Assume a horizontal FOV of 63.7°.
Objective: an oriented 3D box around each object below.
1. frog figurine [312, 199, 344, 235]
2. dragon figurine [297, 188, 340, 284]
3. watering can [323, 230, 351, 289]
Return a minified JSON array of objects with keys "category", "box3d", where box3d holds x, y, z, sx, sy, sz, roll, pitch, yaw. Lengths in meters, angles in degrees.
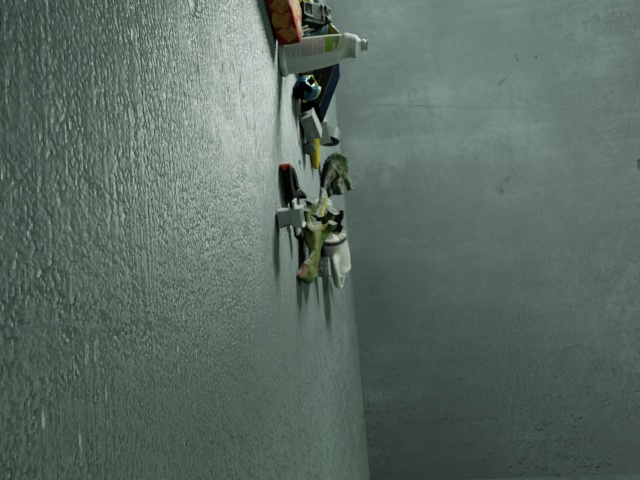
[{"category":"frog figurine","box3d":[0.006,-0.091,1.809,0.162,0.123,0.134,44,-12,38]},{"category":"dragon figurine","box3d":[-0.018,0.002,1.566,0.417,0.122,0.239,-72,173,-69]},{"category":"watering can","box3d":[0.070,0.058,2.071,0.352,0.104,0.221,-73,156,-72]}]
